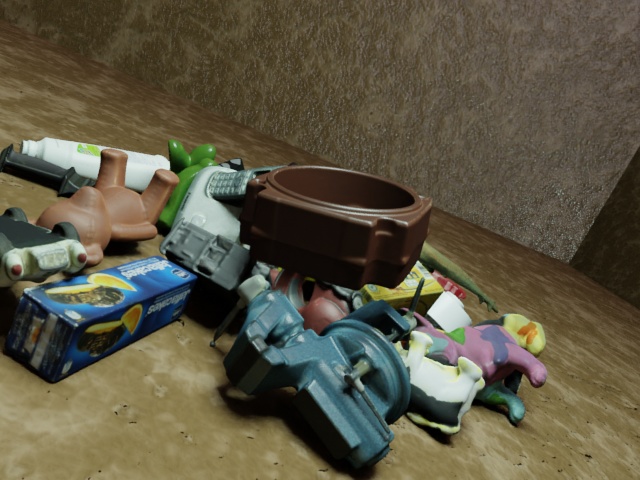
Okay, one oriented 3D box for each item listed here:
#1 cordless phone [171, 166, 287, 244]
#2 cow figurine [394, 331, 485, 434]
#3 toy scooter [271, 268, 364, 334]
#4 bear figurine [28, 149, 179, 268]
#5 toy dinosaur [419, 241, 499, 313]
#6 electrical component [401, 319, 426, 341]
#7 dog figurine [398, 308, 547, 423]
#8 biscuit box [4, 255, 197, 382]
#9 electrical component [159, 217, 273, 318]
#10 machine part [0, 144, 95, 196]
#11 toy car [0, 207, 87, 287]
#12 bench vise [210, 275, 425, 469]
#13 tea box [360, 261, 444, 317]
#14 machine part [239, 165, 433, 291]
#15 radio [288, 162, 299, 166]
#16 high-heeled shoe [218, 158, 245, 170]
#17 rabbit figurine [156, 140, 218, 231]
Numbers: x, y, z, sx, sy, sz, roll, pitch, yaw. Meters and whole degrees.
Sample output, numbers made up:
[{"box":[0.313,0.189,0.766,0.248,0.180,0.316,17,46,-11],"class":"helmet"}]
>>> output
[{"box":[-0.119,-0.041,0.782,0.184,0.146,0.088,-3,-32,41],"class":"cordless phone"},{"box":[0.111,0.167,0.674,0.168,0.098,0.068,25,-20,27],"class":"cow figurine"},{"box":[-0.007,0.069,0.709,0.184,0.135,0.075,35,15,29],"class":"toy scooter"},{"box":[-0.279,-0.043,0.682,0.120,0.132,0.196,23,8,4],"class":"bear figurine"},{"box":[0.124,-0.007,1.021,0.472,0.105,0.198,34,-12,33],"class":"toy dinosaur"},{"box":[0.122,0.133,0.871,0.119,0.047,0.075,20,14,-19],"class":"electrical component"},{"box":[0.210,0.157,0.789,0.219,0.108,0.191,22,34,5],"class":"dog figurine"},{"box":[-0.203,0.067,0.534,0.059,0.062,0.202,29,15,11],"class":"biscuit box"},{"box":[-0.121,0.041,0.668,0.134,0.058,0.114,27,-20,13],"class":"electrical component"},{"box":[-0.424,-0.104,0.835,0.139,0.039,0.084,22,20,-18],"class":"machine part"},{"box":[-0.296,0.006,0.510,0.202,0.056,0.073,12,17,39],"class":"toy car"},{"box":[0.021,0.114,0.581,0.224,0.128,0.240,40,36,24],"class":"bench vise"},{"box":[0.094,0.072,0.805,0.169,0.068,0.098,-1,42,-42],"class":"tea box"},{"box":[0.023,-0.026,0.642,0.201,0.087,0.201,17,23,18],"class":"machine part"},{"box":[-0.002,-0.003,0.868,0.131,0.073,0.229,46,-11,50],"class":"radio"},{"box":[-0.245,-0.146,1.287,0.145,0.086,0.249,-13,8,-16],"class":"high-heeled shoe"},{"box":[-0.237,-0.090,0.921,0.121,0.159,0.170,2,10,-35],"class":"rabbit figurine"}]
